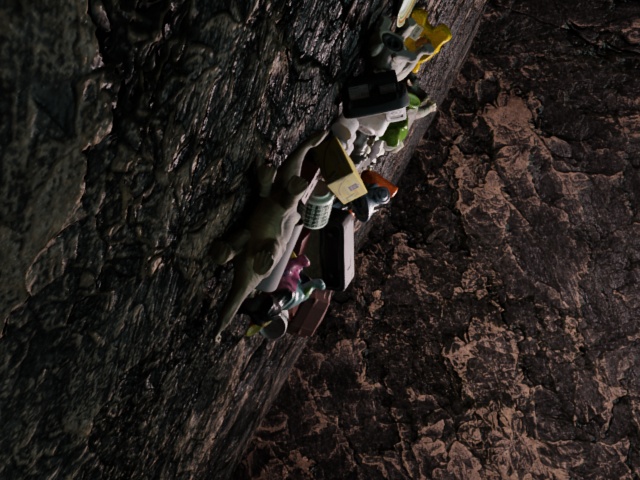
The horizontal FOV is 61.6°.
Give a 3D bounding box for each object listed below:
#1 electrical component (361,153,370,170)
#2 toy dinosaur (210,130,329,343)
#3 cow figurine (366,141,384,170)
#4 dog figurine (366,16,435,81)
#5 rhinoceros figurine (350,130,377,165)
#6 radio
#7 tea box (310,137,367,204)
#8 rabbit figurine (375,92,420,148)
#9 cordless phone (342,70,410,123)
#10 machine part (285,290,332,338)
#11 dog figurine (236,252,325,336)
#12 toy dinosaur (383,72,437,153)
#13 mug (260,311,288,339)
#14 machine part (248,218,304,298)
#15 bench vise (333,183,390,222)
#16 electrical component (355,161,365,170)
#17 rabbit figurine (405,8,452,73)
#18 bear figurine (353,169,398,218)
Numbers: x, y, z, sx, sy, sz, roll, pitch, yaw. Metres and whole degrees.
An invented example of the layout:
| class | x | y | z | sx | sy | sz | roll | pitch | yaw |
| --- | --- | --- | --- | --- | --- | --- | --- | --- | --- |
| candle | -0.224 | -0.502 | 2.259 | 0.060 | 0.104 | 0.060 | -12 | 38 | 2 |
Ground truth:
| class | x | y | z | sx | sy | sz | roll | pitch | yaw |
| --- | --- | --- | --- | --- | --- | --- | --- | --- | --- |
| electrical component | 0.119 | -0.237 | 1.634 | 0.063 | 0.021 | 0.094 | -17 | 156 | -5 |
| toy dinosaur | -0.107 | 0.007 | 0.970 | 0.471 | 0.105 | 0.198 | -59 | 175 | 9 |
| cow figurine | 0.158 | -0.274 | 1.687 | 0.098 | 0.068 | 0.167 | -55 | 169 | -39 |
| dog figurine | 0.137 | -0.388 | 1.209 | 0.172 | 0.121 | 0.190 | -11 | 161 | -32 |
| rhinoceros figurine | 0.121 | -0.294 | 1.448 | 0.112 | 0.073 | 0.190 | -67 | 179 | -67 |
| radio | 0.018 | 0.023 | 1.412 | 0.073 | 0.131 | 0.229 | -53 | 148 | -48 |
| tea box | 0.046 | -0.154 | 1.217 | 0.068 | 0.098 | 0.169 | -27 | 166 | 10 |
| rabbit figurine | 0.214 | -0.372 | 1.532 | 0.159 | 0.121 | 0.170 | -32 | 135 | -30 |
| cordless phone | 0.129 | -0.299 | 1.216 | 0.184 | 0.147 | 0.088 | 27 | 54 | -77 |
| machine part | -0.040 | 0.175 | 1.618 | 0.202 | 0.087 | 0.201 | -100 | -146 | -61 |
| dog figurine | -0.113 | 0.125 | 1.261 | 0.219 | 0.108 | 0.192 | -36 | -158 | -21 |
| toy dinosaur | 0.241 | -0.373 | 1.747 | 0.192 | 0.131 | 0.404 | -24 | 152 | -47 |
| mug | -0.128 | 0.217 | 1.561 | 0.107 | 0.081 | 0.109 | -79 | -171 | -73 |
| machine part | -0.098 | 0.021 | 1.130 | 0.243 | 0.079 | 0.079 | -66 | 170 | 22 |
| bench vise | 0.089 | -0.109 | 1.589 | 0.241 | 0.128 | 0.224 | -23 | -161 | -21 |
| electrical component | 0.089 | -0.214 | 1.551 | 0.119 | 0.048 | 0.074 | -53 | 168 | -46 |
| rabbit figurine | 0.262 | -0.523 | 1.414 | 0.173 | 0.122 | 0.162 | -81 | -168 | -53 |
| bear figurine | 0.143 | -0.131 | 1.770 | 0.196 | 0.132 | 0.120 | -57 | -163 | 2 |
